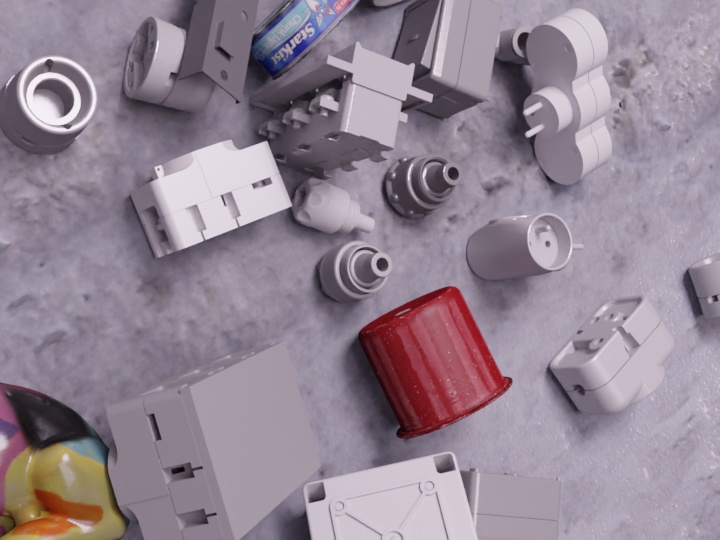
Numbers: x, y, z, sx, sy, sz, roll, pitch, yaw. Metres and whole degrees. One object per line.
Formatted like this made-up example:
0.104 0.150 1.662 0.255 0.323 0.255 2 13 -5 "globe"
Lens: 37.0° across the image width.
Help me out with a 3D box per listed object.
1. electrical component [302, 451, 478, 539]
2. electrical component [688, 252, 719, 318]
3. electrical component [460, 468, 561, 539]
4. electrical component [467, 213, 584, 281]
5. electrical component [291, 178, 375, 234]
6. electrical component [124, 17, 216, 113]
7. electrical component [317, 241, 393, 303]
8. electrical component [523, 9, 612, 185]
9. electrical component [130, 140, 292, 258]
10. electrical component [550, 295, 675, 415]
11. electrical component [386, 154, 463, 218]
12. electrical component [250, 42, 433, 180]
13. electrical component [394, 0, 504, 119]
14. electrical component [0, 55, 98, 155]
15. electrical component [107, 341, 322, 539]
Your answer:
0.024 0.188 0.713 0.109 0.056 0.108 -12 57 -2 "electrical component"
0.324 0.011 0.954 0.055 0.055 0.047 -24 92 -30 "electrical component"
0.092 0.179 0.794 0.096 0.062 0.061 12 78 -28 "electrical component"
0.138 -0.017 0.838 0.079 0.077 0.044 -1 84 -30 "electrical component"
-0.017 -0.042 0.778 0.061 0.035 0.035 21 73 -29 "electrical component"
-0.125 -0.135 0.718 0.047 0.055 0.055 14 77 -31 "electrical component"
0.000 0.000 0.765 0.043 0.062 0.043 5 81 -30 "electrical component"
0.156 -0.129 0.854 0.074 0.052 0.138 -31 128 -29 "electrical component"
-0.101 -0.051 0.721 0.089 0.050 0.055 -24 96 -30 "electrical component"
0.210 0.073 0.880 0.095 0.054 0.059 -42 104 -27 "electrical component"
0.052 -0.066 0.804 0.048 0.062 0.048 4 81 -29 "electrical component"
-0.018 -0.104 0.735 0.079 0.121 0.063 15 78 -27 "electrical component"
0.064 -0.174 0.826 0.061 0.062 0.096 17 75 -27 "electrical component"
-0.196 -0.105 0.676 0.055 0.047 0.055 4 81 -29 "electrical component"
-0.087 0.104 0.653 0.150 0.062 0.089 -20 94 -73 "electrical component"
